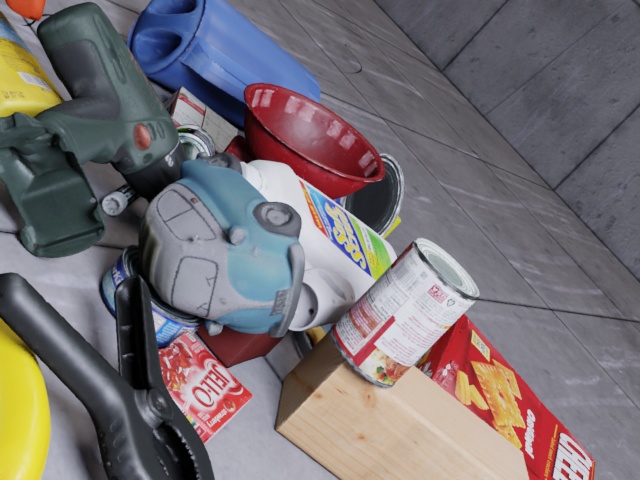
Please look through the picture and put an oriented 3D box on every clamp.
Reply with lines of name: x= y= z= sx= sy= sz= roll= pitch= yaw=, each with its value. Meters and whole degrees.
clamp: x=-0.114 y=0.106 z=0.679 sx=0.210 sy=0.036 sz=0.164 roll=59 pitch=16 yaw=5

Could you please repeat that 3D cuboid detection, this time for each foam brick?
foam brick: x=-0.062 y=0.068 z=0.908 sx=0.053 sy=0.051 sz=0.078 roll=47 pitch=19 yaw=13

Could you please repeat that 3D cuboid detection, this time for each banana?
banana: x=-0.197 y=0.082 z=0.630 sx=0.069 sy=0.037 sz=0.198 roll=-4 pitch=45 yaw=-40

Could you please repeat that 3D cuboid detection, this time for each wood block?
wood block: x=0.072 y=0.171 z=0.900 sx=0.206 sy=0.090 sz=0.090 roll=39 pitch=19 yaw=-11

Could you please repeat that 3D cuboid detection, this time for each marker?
marker: x=-0.173 y=-0.047 z=0.990 sx=0.020 sy=0.020 sz=0.121 roll=41 pitch=18 yaw=-5

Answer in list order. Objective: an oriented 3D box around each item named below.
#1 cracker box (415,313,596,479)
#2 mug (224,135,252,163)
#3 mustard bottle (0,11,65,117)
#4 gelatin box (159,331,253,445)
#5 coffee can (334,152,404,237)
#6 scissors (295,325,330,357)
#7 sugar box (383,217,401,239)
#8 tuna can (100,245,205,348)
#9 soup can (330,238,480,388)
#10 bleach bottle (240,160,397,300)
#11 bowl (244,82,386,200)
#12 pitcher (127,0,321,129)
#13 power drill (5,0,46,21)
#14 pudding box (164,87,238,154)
cracker box: x=0.173 y=0.192 z=1.038 sx=0.213 sy=0.072 sz=0.164 roll=48 pitch=26 yaw=-2
mug: x=-0.073 y=-0.054 z=1.088 sx=0.081 sy=0.093 sz=0.117 roll=35 pitch=-7 yaw=-9
mustard bottle: x=-0.288 y=-0.158 z=0.934 sx=0.192 sy=0.058 sz=0.096 roll=53 pitch=20 yaw=27
gelatin box: x=-0.095 y=0.110 z=0.781 sx=0.073 sy=0.030 sz=0.089 roll=44 pitch=18 yaw=5
coffee can: x=0.007 y=-0.061 z=1.177 sx=0.141 sy=0.103 sz=0.102 roll=21 pitch=1 yaw=40
scissors: x=0.001 y=0.079 z=1.075 sx=0.096 sy=0.016 sz=0.202 roll=36 pitch=19 yaw=-25
sugar box: x=0.015 y=-0.055 z=1.280 sx=0.048 sy=0.093 sz=0.176 roll=24 pitch=26 yaw=-47
tuna can: x=-0.131 y=0.045 z=0.846 sx=0.086 sy=0.034 sz=0.086 roll=38 pitch=19 yaw=-16
soup can: x=0.066 y=0.056 z=0.830 sx=0.068 sy=0.102 sz=0.068 roll=37 pitch=18 yaw=-14
bleach bottle: x=-0.006 y=0.001 z=0.987 sx=0.250 sy=0.068 sz=0.102 roll=37 pitch=35 yaw=-51
bowl: x=-0.017 y=-0.088 z=1.056 sx=0.162 sy=0.055 sz=0.162 roll=28 pitch=23 yaw=-13
pitcher: x=-0.106 y=-0.208 z=1.323 sx=0.242 sy=0.145 sz=0.149 roll=29 pitch=60 yaw=-44
power drill: x=-0.324 y=-0.226 z=0.889 sx=0.187 sy=0.057 sz=0.184 roll=5 pitch=31 yaw=-11
pudding box: x=-0.137 y=-0.117 z=1.193 sx=0.090 sy=0.039 sz=0.113 roll=38 pitch=21 yaw=-18
